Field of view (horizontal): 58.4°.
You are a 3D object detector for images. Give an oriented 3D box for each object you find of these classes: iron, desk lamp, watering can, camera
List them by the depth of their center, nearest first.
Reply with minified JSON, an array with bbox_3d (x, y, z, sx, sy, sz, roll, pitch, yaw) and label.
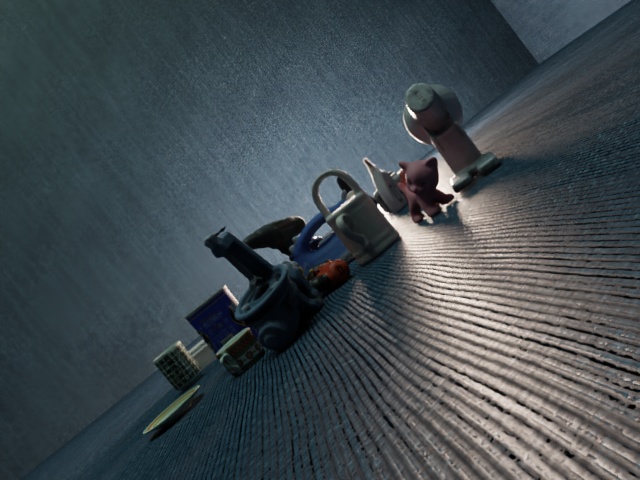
[{"bbox_3d":[0.246,-0.214,1.121,0.118,0.213,0.203,-38,3,16],"label":"desk lamp"},{"bbox_3d":[0.060,-0.054,1.137,0.101,0.194,0.173,-38,3,1],"label":"watering can"},{"bbox_3d":[0.013,0.005,1.368,0.258,0.141,0.119,-38,3,7],"label":"iron"},{"bbox_3d":[0.243,-0.174,1.763,0.143,0.101,0.137,-36,3,39],"label":"camera"}]

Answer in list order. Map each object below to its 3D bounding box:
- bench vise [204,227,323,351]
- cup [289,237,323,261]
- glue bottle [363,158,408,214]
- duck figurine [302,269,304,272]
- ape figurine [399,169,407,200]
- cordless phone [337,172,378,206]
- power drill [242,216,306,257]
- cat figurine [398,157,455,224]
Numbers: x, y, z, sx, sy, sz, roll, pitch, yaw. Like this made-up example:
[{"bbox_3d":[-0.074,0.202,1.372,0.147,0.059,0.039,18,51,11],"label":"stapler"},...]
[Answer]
[{"bbox_3d":[-0.106,0.070,0.989,0.121,0.220,0.207,-38,3,6],"label":"bench vise"},{"bbox_3d":[-0.010,0.048,1.456,0.117,0.095,0.092,-36,4,42],"label":"cup"},{"bbox_3d":[0.176,-0.157,1.577,0.037,0.173,0.078,-36,4,39],"label":"glue bottle"},{"bbox_3d":[-0.043,0.089,1.291,0.077,0.086,0.105,-36,4,45],"label":"duck figurine"},{"bbox_3d":[0.229,-0.137,1.397,0.076,0.092,0.078,-37,3,27],"label":"ape figurine"},{"bbox_3d":[0.092,-0.106,1.737,0.148,0.185,0.094,-41,4,-42],"label":"cordless phone"},{"bbox_3d":[-0.097,0.032,1.689,0.075,0.208,0.230,-36,4,45],"label":"power drill"},{"bbox_3d":[0.186,-0.102,1.068,0.067,0.118,0.127,-39,3,-20],"label":"cat figurine"}]
